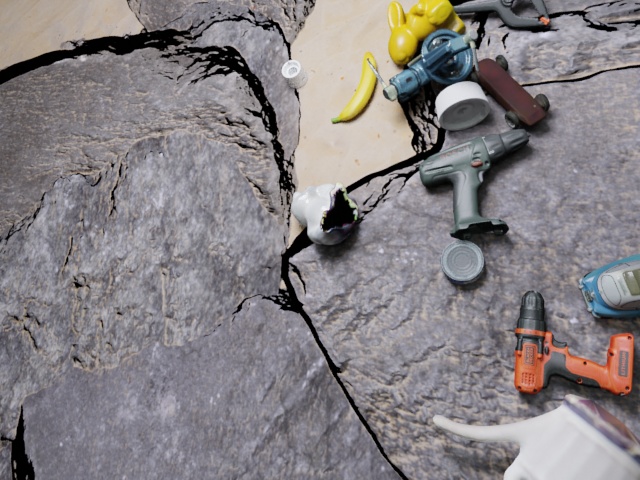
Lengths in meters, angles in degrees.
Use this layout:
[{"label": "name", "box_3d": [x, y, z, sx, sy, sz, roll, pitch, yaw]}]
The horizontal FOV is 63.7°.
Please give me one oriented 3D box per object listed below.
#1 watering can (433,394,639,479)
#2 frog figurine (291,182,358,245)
[{"label": "watering can", "box_3d": [0.381, 0.351, 0.849, 0.351, 0.103, 0.225, 39, 89, 19]}, {"label": "frog figurine", "box_3d": [0.003, -0.057, 1.136, 0.159, 0.122, 0.138, -3, 79, 56]}]
